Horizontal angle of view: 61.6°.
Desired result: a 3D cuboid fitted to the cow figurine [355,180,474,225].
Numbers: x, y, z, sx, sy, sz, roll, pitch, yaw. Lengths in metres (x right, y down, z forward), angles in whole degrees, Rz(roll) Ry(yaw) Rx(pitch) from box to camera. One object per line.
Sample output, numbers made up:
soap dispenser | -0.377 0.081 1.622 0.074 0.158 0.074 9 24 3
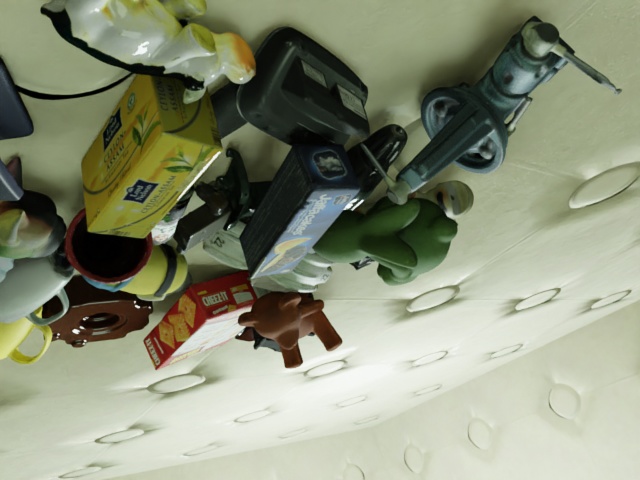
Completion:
cow figurine | 0.143 -0.038 0.838 0.195 0.085 0.127 -19 169 20

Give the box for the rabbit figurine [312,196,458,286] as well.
rabbit figurine | 0.075 0.003 0.679 0.170 0.121 0.159 -2 180 -23

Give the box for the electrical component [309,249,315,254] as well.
electrical component | -0.002 -0.002 0.753 0.063 0.021 0.094 -26 159 20

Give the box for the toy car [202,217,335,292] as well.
toy car | -0.072 0.020 0.789 0.201 0.056 0.073 23 116 -20

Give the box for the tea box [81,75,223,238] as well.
tea box | -0.178 -0.085 0.549 0.068 0.098 0.169 9 142 -43

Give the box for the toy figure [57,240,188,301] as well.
toy figure | -0.263 0.033 0.742 0.089 0.082 0.180 -25 150 20

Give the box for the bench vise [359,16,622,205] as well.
bench vise | 0.168 -0.129 0.597 0.240 0.129 0.223 -42 -176 -15

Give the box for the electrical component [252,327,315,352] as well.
electrical component | -0.071 0.172 1.026 0.119 0.075 0.047 11 134 -35

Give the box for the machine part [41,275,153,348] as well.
machine part | -0.357 0.114 0.866 0.179 0.056 0.179 -15 153 -8

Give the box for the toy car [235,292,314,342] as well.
toy car | -0.100 0.145 1.082 0.089 0.053 0.202 17 134 -41

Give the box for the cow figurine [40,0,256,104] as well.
cow figurine | -0.136 -0.166 0.453 0.098 0.068 0.167 -27 149 30

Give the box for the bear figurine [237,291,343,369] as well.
bear figurine | -0.046 0.146 0.886 0.120 0.132 0.196 -27 172 5

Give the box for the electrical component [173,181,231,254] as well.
electrical component | -0.143 -0.028 0.644 0.078 0.045 0.102 -36 174 -25

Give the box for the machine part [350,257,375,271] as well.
machine part | 0.058 0.020 0.929 0.039 0.084 0.138 -52 161 -4

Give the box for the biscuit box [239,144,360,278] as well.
biscuit box | -0.031 -0.027 0.617 0.059 0.063 0.202 -5 154 -30

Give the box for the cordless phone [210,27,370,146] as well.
cordless phone | -0.052 -0.130 0.583 0.184 0.089 0.146 -22 157 34

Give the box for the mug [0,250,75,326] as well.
mug | -0.374 0.060 0.705 0.107 0.081 0.109 -28 109 11

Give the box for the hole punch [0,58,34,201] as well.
hole punch | -0.323 -0.092 0.464 0.116 0.092 0.142 -8 155 -12

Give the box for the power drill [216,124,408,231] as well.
power drill | -0.023 -0.076 0.694 0.207 0.086 0.232 -10 156 -32

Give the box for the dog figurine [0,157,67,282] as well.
dog figurine | -0.394 -0.002 0.575 0.219 0.108 0.191 -38 144 27
